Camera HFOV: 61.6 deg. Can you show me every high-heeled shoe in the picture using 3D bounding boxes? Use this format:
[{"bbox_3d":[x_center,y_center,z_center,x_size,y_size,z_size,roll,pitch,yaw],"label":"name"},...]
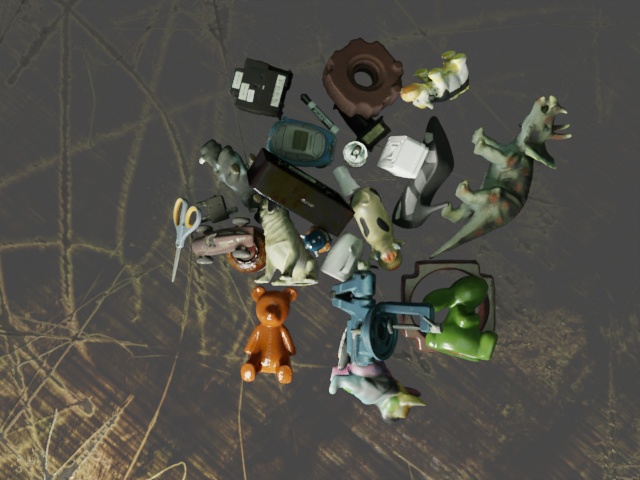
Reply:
[{"bbox_3d":[0.223,-0.149,1.223,0.145,0.086,0.248,-15,67,38],"label":"high-heeled shoe"}]

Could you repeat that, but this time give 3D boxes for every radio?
[{"bbox_3d":[-0.044,-0.104,1.157,0.229,0.131,0.073,30,104,-24],"label":"radio"}]

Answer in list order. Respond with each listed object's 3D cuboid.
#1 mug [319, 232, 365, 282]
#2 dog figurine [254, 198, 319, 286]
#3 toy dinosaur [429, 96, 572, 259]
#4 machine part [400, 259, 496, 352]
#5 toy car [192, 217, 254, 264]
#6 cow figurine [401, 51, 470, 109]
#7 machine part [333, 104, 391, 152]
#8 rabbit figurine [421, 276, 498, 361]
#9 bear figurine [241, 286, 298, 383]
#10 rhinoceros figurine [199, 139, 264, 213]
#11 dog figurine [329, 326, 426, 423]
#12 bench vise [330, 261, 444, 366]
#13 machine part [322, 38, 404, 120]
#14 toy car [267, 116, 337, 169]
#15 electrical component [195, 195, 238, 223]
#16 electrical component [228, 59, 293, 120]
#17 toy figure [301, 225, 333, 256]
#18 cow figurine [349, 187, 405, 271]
[{"bbox_3d":[0.057,0.037,1.210,0.081,0.109,0.107,26,84,-5],"label":"mug"},{"bbox_3d":[-0.067,0.004,1.211,0.121,0.172,0.190,-7,76,25],"label":"dog figurine"},{"bbox_3d":[0.397,-0.116,1.178,0.192,0.131,0.404,22,100,3],"label":"toy dinosaur"},{"bbox_3d":[0.283,0.144,1.206,0.201,0.087,0.201,-1,91,4],"label":"machine part"},{"bbox_3d":[-0.221,0.002,1.204,0.202,0.053,0.089,-9,76,43],"label":"toy car"},{"bbox_3d":[0.254,-0.334,1.182,0.167,0.068,0.098,-36,125,-9],"label":"cow figurine"},{"bbox_3d":[0.092,-0.274,1.227,0.139,0.039,0.084,44,102,0],"label":"machine part"},{"bbox_3d":[0.291,0.154,1.125,0.159,0.121,0.170,13,75,10],"label":"rabbit figurine"},{"bbox_3d":[-0.109,0.207,1.217,0.120,0.132,0.195,6,99,-1],"label":"bear figurine"},{"bbox_3d":[-0.190,-0.150,1.222,0.190,0.112,0.073,48,57,-13],"label":"rhinoceros figurine"},{"bbox_3d":[0.138,0.307,1.216,0.219,0.108,0.191,17,91,-1],"label":"dog figurine"},{"bbox_3d":[0.139,0.150,1.104,0.241,0.128,0.223,-2,73,36],"label":"bench vise"},{"bbox_3d":[0.097,-0.358,1.188,0.179,0.056,0.179,2,78,-9],"label":"machine part"},{"bbox_3d":[-0.046,-0.214,1.206,0.162,0.103,0.109,12,94,5],"label":"toy car"},{"bbox_3d":[-0.242,-0.075,1.264,0.094,0.021,0.063,-15,91,5],"label":"electrical component"},{"bbox_3d":[-0.139,-0.346,1.229,0.134,0.058,0.114,17,92,3],"label":"electrical component"},{"bbox_3d":[-0.004,-0.004,1.185,0.064,0.154,0.057,25,96,4],"label":"toy figure"},{"bbox_3d":[0.128,-0.024,1.189,0.085,0.127,0.195,-24,88,7],"label":"cow figurine"}]
